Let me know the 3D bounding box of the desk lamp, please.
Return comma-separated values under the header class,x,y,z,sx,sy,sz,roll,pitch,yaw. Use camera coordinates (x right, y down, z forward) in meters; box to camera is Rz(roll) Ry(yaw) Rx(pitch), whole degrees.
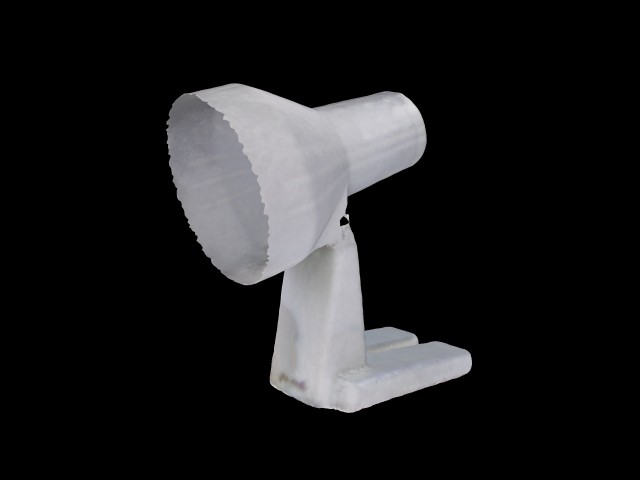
class,x,y,z,sx,sy,sz,roll,pitch,yaw
desk lamp,0.004,0.001,0.400,0.204,0.213,0.117,-5,9,-36
